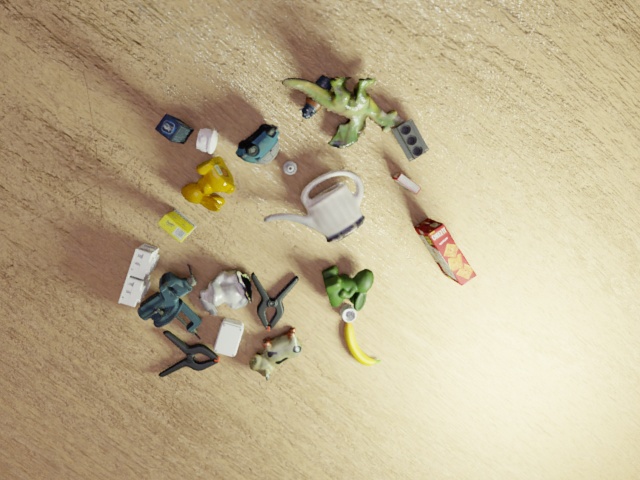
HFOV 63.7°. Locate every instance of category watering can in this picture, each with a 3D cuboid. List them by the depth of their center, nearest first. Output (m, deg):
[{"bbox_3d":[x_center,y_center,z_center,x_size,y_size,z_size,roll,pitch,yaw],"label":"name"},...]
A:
[{"bbox_3d":[0.005,-0.087,1.722,0.348,0.223,0.105,-32,10,-1],"label":"watering can"}]

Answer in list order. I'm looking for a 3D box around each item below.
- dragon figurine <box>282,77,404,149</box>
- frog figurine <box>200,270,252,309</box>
[{"bbox_3d":[0.077,-0.412,1.675,0.411,0.238,0.124,-4,24,-13],"label":"dragon figurine"},{"bbox_3d":[-0.313,0.174,1.730,0.159,0.135,0.125,-20,24,11],"label":"frog figurine"}]
